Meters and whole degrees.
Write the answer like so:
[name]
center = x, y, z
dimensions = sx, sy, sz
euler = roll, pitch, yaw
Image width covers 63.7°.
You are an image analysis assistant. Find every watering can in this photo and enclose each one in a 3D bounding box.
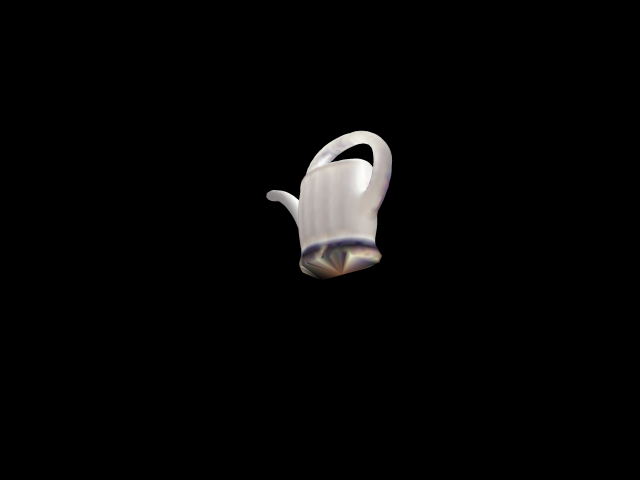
[watering can]
center = 0.003, -0.043, 0.850
dimensions = 0.103, 0.228, 0.343
euler = 12, -21, -32
